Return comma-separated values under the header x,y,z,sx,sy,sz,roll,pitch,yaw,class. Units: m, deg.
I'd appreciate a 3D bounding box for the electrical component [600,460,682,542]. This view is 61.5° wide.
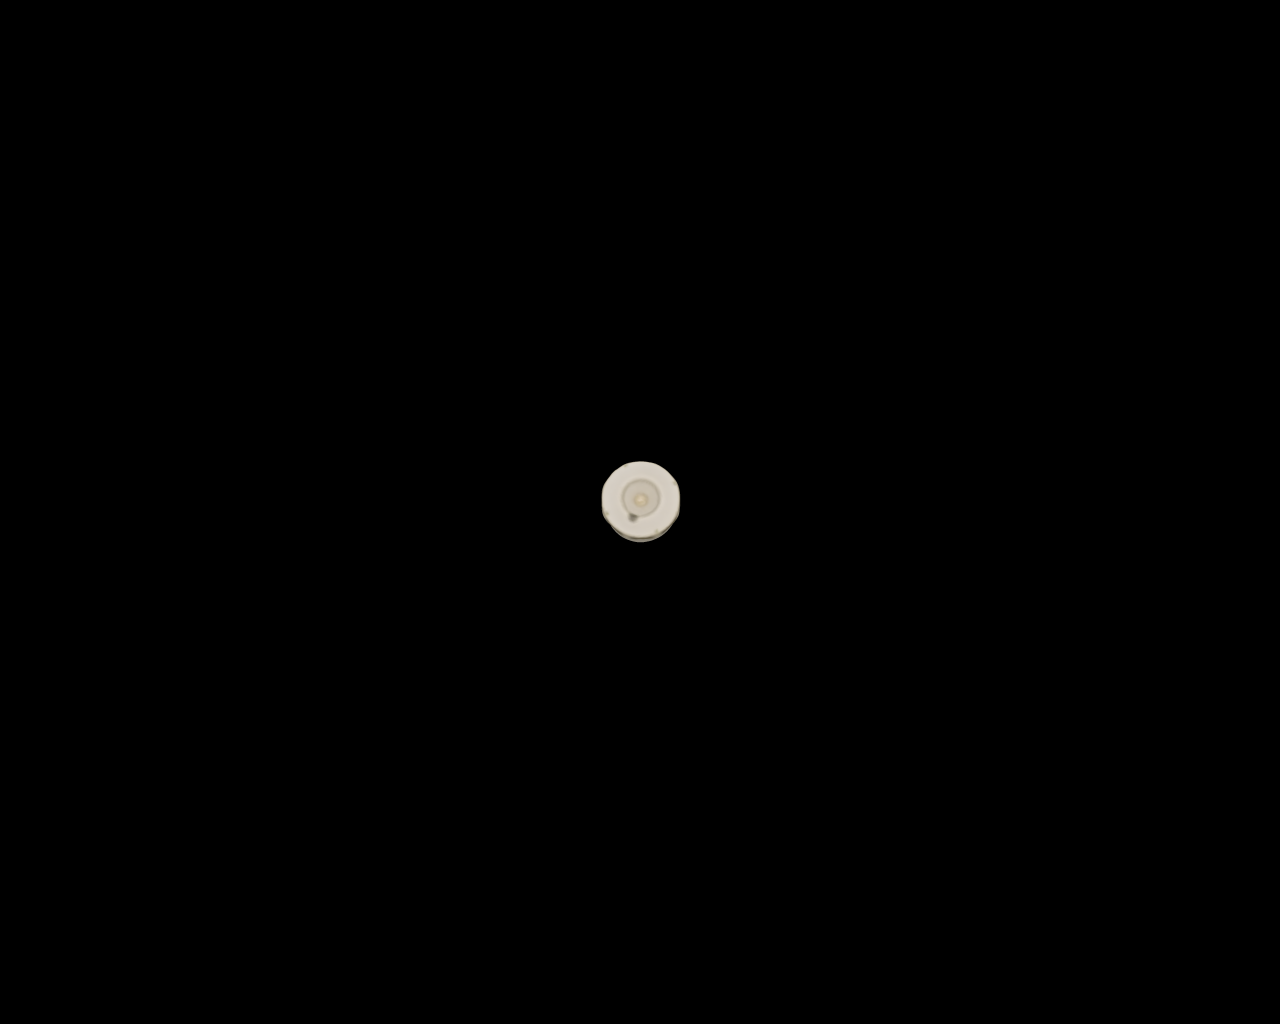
x,y,z,sx,sy,sz,roll,pitch,yaw,class
0.001,-0.003,0.650,0.048,0.048,0.062,0,-12,0,electrical component
